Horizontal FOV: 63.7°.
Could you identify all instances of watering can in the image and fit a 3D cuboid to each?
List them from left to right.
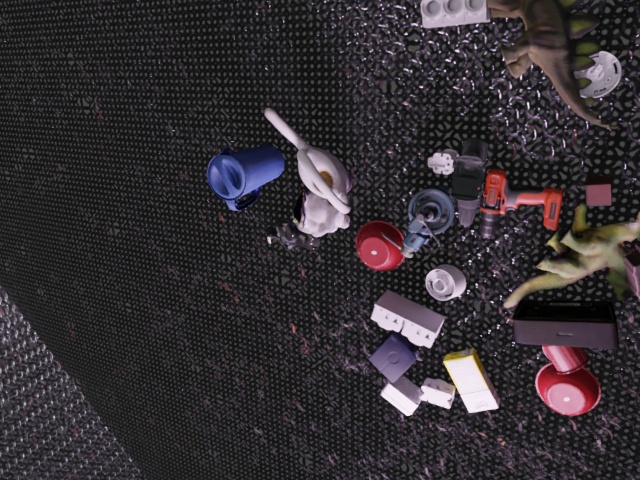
[{"bbox_3d":[-0.017,-0.220,1.430,0.103,0.348,0.225,-37,-3,15],"label":"watering can"}]

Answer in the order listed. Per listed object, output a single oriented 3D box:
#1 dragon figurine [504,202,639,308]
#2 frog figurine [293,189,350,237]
[{"bbox_3d":[0.654,0.067,1.235,0.243,0.402,0.124,31,30,7],"label":"dragon figurine"},{"bbox_3d":[0.005,-0.077,1.537,0.159,0.140,0.120,8,-29,-24],"label":"frog figurine"}]
